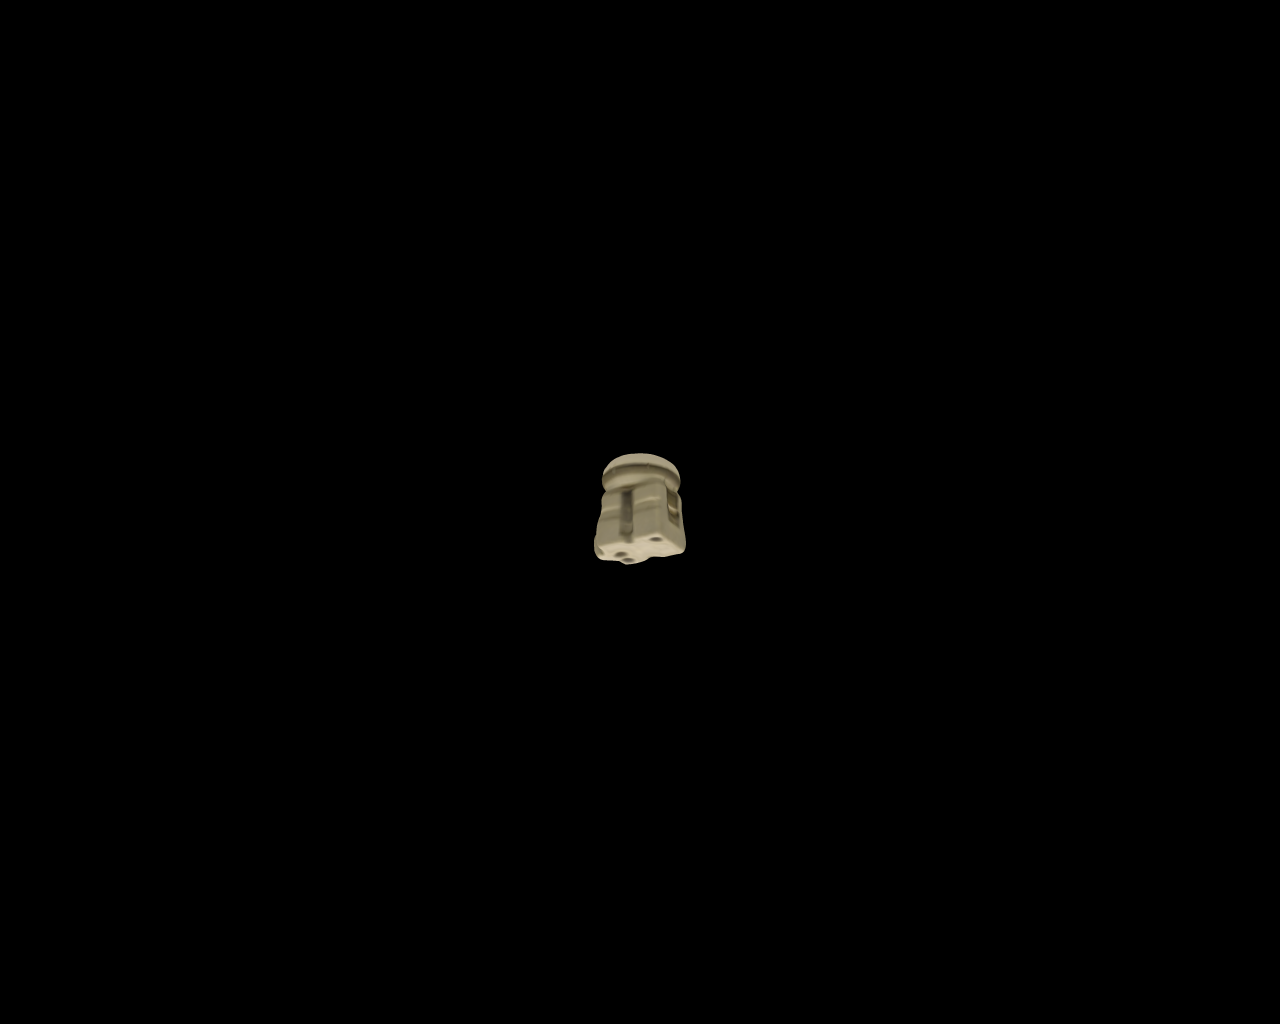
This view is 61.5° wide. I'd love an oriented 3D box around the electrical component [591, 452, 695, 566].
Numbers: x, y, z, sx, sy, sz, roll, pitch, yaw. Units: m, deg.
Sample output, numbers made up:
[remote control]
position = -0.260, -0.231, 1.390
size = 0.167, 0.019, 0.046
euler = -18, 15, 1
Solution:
[electrical component]
position = 0.001, -0.003, 0.650
size = 0.066, 0.055, 0.048
euler = -12, -27, 25
